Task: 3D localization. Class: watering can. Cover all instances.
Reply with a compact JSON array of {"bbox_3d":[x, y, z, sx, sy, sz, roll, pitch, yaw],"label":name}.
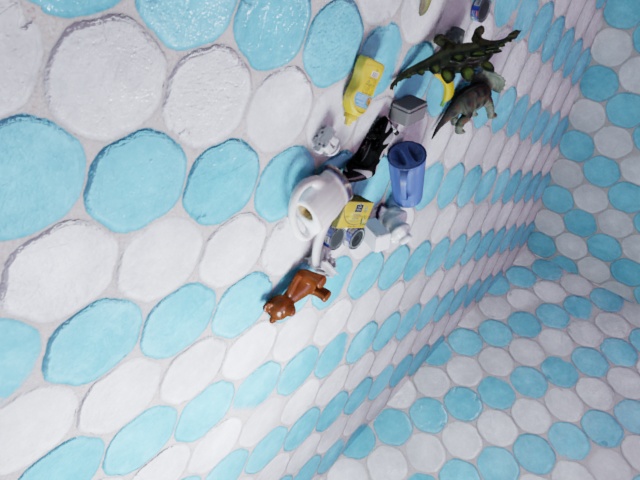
[{"bbox_3d":[0.005,-0.077,1.521,0.227,0.105,0.340,-47,146,-20],"label":"watering can"}]

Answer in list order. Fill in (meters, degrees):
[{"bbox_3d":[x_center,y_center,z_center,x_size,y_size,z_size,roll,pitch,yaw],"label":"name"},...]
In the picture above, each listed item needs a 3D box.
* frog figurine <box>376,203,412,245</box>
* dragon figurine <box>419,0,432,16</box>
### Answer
[{"bbox_3d":[0.280,-0.049,1.887,0.137,0.161,0.121,-59,150,-1],"label":"frog figurine"},{"bbox_3d":[0.244,-0.747,1.341,0.244,0.124,0.400,-21,148,-22],"label":"dragon figurine"}]
